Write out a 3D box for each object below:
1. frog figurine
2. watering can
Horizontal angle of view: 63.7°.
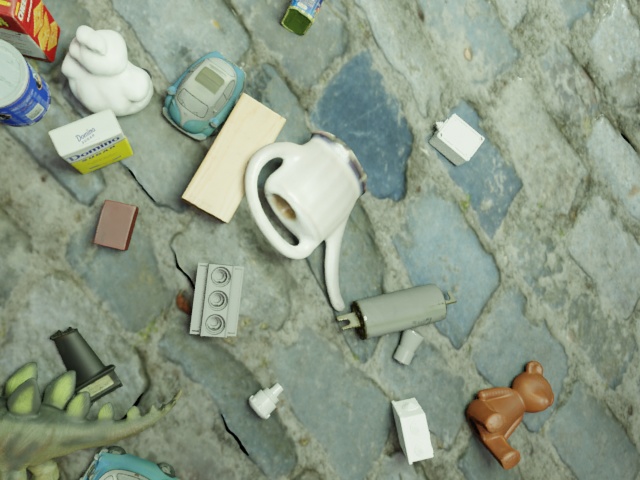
[{"bbox_3d":[-0.340,-0.265,0.826,0.137,0.159,0.123,25,85,-14],"label":"frog figurine"},{"bbox_3d":[0.003,-0.047,0.940,0.227,0.104,0.342,-48,122,-22],"label":"watering can"}]
